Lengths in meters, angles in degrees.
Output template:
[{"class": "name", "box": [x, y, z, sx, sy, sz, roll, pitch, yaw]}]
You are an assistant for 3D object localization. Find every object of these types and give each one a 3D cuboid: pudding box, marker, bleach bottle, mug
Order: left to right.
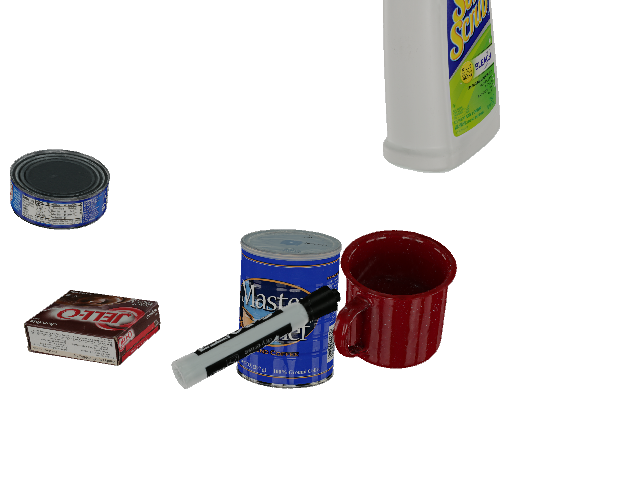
[{"class": "pudding box", "box": [-0.239, 0.091, 1.125, 0.114, 0.039, 0.090, 4, 21, 20]}, {"class": "marker", "box": [-0.039, 0.060, 0.686, 0.121, 0.020, 0.020, -26, 11, -23]}, {"class": "mug", "box": [0.054, 0.056, 0.870, 0.093, 0.081, 0.117, 27, 43, 32]}, {"class": "bleach bottle", "box": [0.081, -0.182, 0.772, 0.068, 0.251, 0.102, 15, 37, 35]}]

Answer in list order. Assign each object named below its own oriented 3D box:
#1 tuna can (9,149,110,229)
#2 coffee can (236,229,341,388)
[{"class": "tuna can", "box": [-0.230, -0.045, 0.943, 0.086, 0.034, 0.086, 8, 32, -5]}, {"class": "coffee can", "box": [-0.033, 0.068, 1.098, 0.103, 0.140, 0.103, 3, 14, -1]}]
